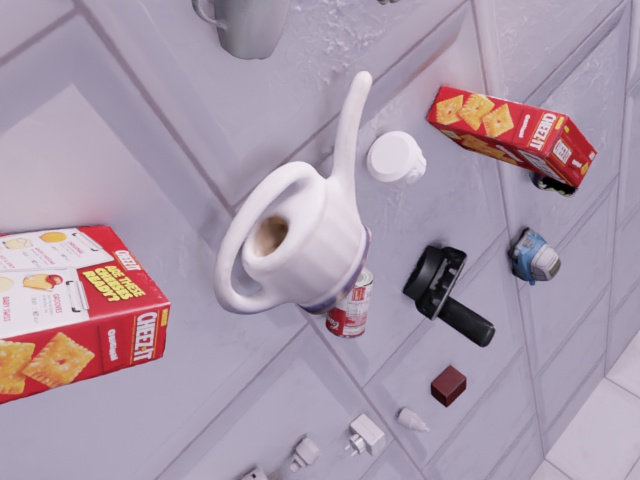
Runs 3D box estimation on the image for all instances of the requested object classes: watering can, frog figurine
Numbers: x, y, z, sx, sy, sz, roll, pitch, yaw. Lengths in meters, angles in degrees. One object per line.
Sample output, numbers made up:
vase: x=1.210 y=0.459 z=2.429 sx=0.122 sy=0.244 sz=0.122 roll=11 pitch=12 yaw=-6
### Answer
watering can: x=0.002 y=-0.035 z=0.695 sx=0.349 sy=0.105 sz=0.221 roll=-53 pitch=139 yaw=-6
frog figurine: x=0.519 y=-0.185 z=1.125 sx=0.135 sy=0.122 sz=0.163 roll=50 pitch=41 yaw=-39
